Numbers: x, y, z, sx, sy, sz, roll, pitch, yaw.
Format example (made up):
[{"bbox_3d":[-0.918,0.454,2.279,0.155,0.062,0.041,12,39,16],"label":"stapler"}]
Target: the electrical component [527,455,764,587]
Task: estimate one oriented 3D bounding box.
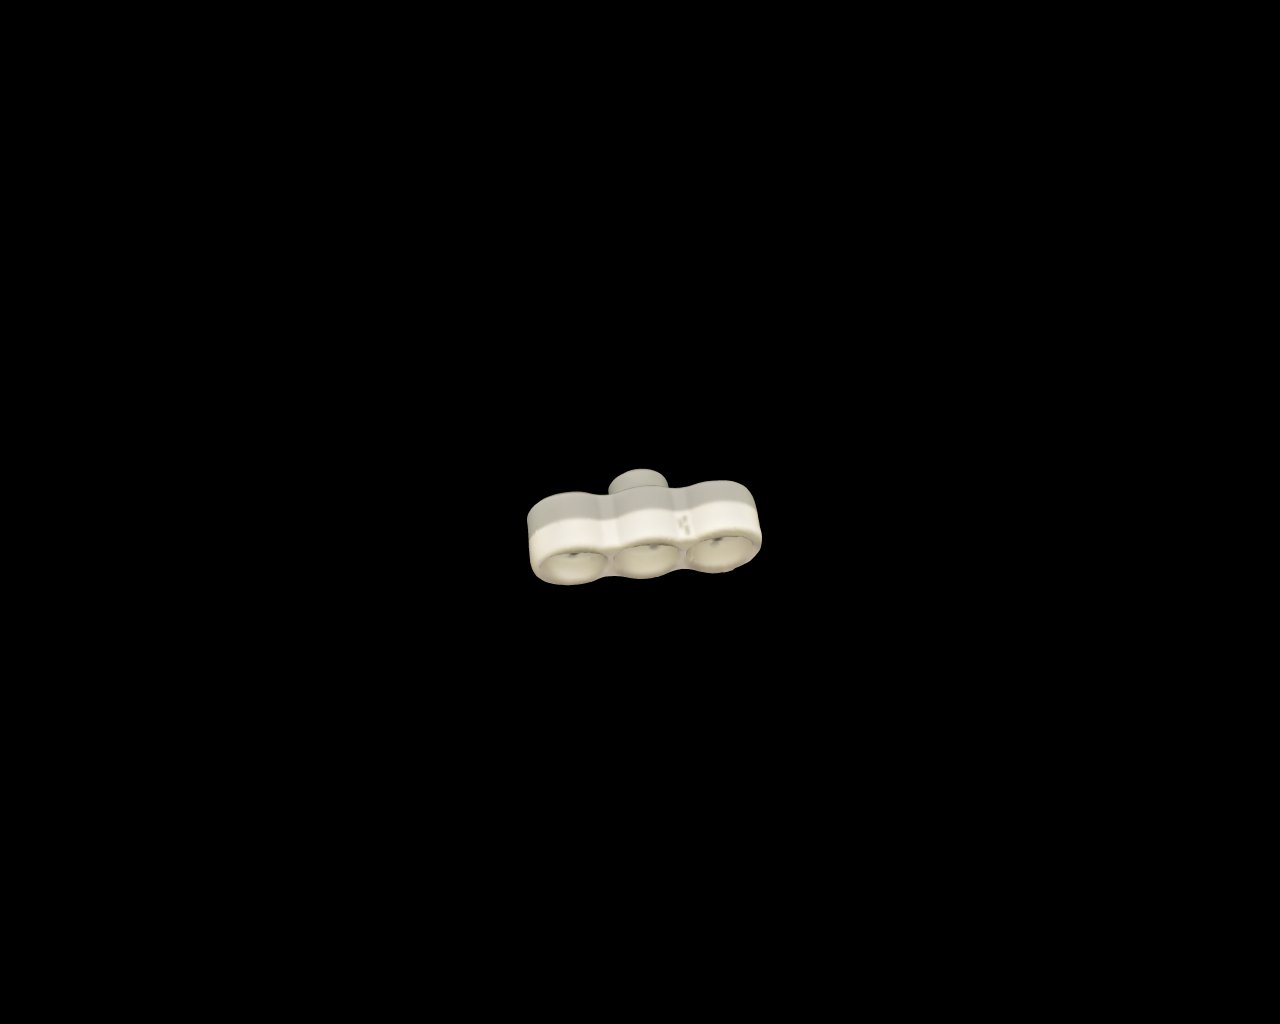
[{"bbox_3d":[0.001,-0.003,0.650,0.138,0.074,0.052,-5,-31,-3],"label":"electrical component"}]
